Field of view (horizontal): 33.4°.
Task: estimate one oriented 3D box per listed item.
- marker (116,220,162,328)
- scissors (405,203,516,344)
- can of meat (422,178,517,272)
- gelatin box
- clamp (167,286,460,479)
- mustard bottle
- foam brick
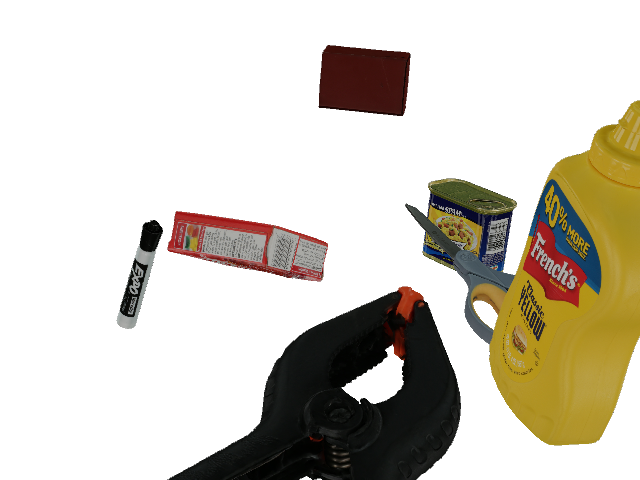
[{"bbox_3d":[-0.170,0.032,1.002,0.020,0.121,0.020,15,32,-10],"label":"marker"},{"bbox_3d":[0.136,0.022,0.846,0.096,0.016,0.202,-1,33,-11],"label":"scissors"},{"bbox_3d":[0.163,-0.013,1.188,0.057,0.084,0.102,-13,28,-39],"label":"can of meat"},{"bbox_3d":[-0.046,0.005,0.703,0.073,0.030,0.089,9,-4,24],"label":"gelatin box"},{"bbox_3d":[0.014,0.085,0.408,0.120,0.039,0.171,27,50,20],"label":"clamp"},{"bbox_3d":[0.144,0.013,0.568,0.058,0.192,0.096,1,37,-14],"label":"mustard bottle"},{"bbox_3d":[0.040,-0.144,0.959,0.078,0.051,0.053,7,18,6],"label":"foam brick"}]
